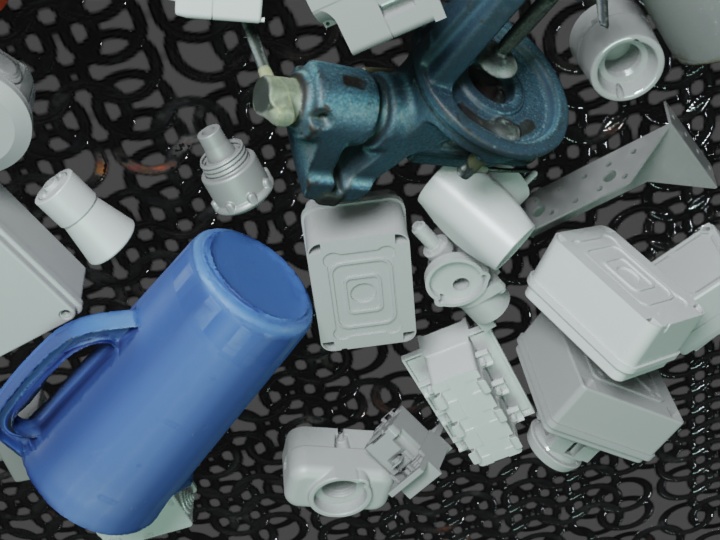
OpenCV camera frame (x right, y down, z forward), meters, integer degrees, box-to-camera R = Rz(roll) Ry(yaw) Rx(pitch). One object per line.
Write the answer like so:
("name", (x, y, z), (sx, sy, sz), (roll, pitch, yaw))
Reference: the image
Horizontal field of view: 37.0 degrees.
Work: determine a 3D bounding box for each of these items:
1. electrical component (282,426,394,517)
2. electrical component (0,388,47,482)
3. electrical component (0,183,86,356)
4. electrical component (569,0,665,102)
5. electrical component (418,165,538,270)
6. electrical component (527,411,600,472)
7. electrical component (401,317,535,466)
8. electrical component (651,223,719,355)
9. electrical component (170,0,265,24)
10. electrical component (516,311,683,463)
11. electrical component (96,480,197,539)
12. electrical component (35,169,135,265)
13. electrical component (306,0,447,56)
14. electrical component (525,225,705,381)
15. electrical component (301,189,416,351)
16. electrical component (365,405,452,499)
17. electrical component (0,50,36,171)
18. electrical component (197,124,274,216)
("electrical component", (-0.020, 0.183, 0.973), (0.095, 0.059, 0.053), (5, 129, -12))
("electrical component", (-0.300, 0.142, 0.911), (0.077, 0.047, 0.065), (-10, 131, 1))
("electrical component", (-0.278, 0.005, 0.791), (0.109, 0.056, 0.108), (-26, 128, 15))
("electrical component", (0.174, -0.147, 0.725), (0.055, 0.047, 0.055), (-4, 131, -4))
("electrical component", (0.097, -0.053, 0.786), (0.079, 0.077, 0.043), (-44, 169, -17))
("electrical component", (0.188, 0.144, 0.969), (0.078, 0.058, 0.057), (23, 121, -25))
("electrical component", (0.097, 0.108, 0.922), (0.079, 0.063, 0.121), (-23, 129, 12))
("electrical component", (0.279, 0.014, 0.866), (0.096, 0.061, 0.061), (-37, 125, 23))
("electrical component", (-0.084, -0.203, 0.635), (0.061, 0.061, 0.096), (2, 130, -9))
("electrical component", (0.196, 0.093, 0.892), (0.109, 0.108, 0.056), (21, 122, -23))
("electrical component", (-0.204, 0.200, 0.972), (0.100, 0.048, 0.099), (-17, 129, 6))
("electrical component", (-0.200, -0.041, 0.773), (0.044, 0.044, 0.065), (-31, 123, 18))
("electrical component", (-0.008, -0.197, 0.591), (0.062, 0.150, 0.089), (-21, 129, 10))
("electrical component", (0.192, 0.024, 0.820), (0.078, 0.113, 0.057), (-10, 136, -42))
("electrical component", (0.000, 0.000, 0.821), (0.078, 0.057, 0.113), (-7, 131, -1))
("electrical component", (0.041, 0.159, 0.952), (0.064, 0.081, 0.042), (43, 116, -2))
("electrical component", (-0.253, -0.107, 0.702), (0.080, 0.051, 0.080), (-4, 131, -4))
("electrical component", (-0.093, -0.073, 0.757), (0.048, 0.048, 0.062), (-21, 123, 10))
